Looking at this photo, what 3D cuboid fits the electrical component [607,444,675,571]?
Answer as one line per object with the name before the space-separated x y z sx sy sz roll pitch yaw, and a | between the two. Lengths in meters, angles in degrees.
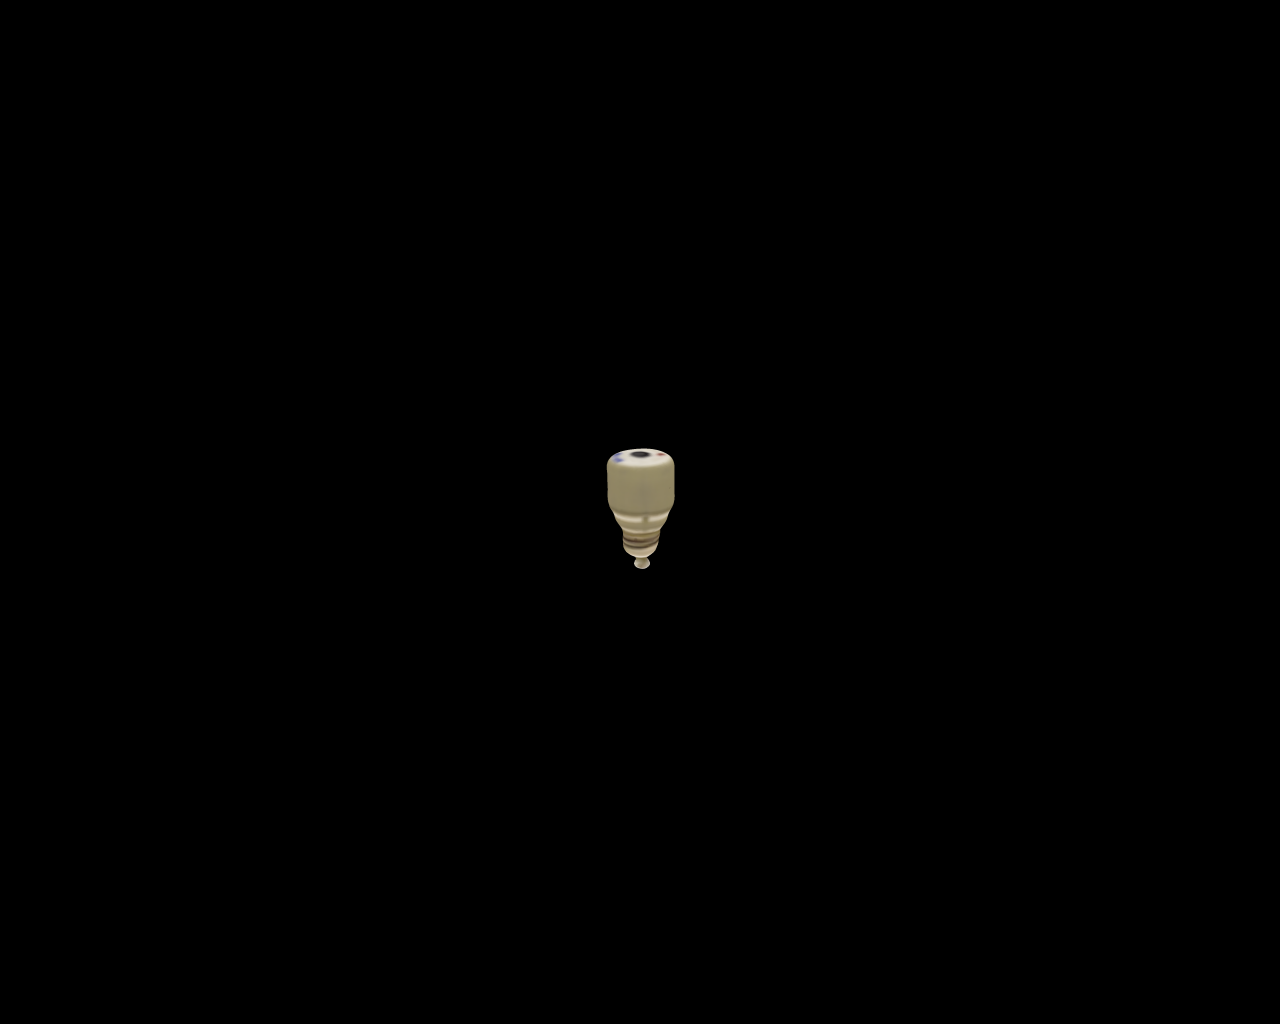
electrical component | 0.001 -0.003 0.650 0.040 0.078 0.040 0 20 0
